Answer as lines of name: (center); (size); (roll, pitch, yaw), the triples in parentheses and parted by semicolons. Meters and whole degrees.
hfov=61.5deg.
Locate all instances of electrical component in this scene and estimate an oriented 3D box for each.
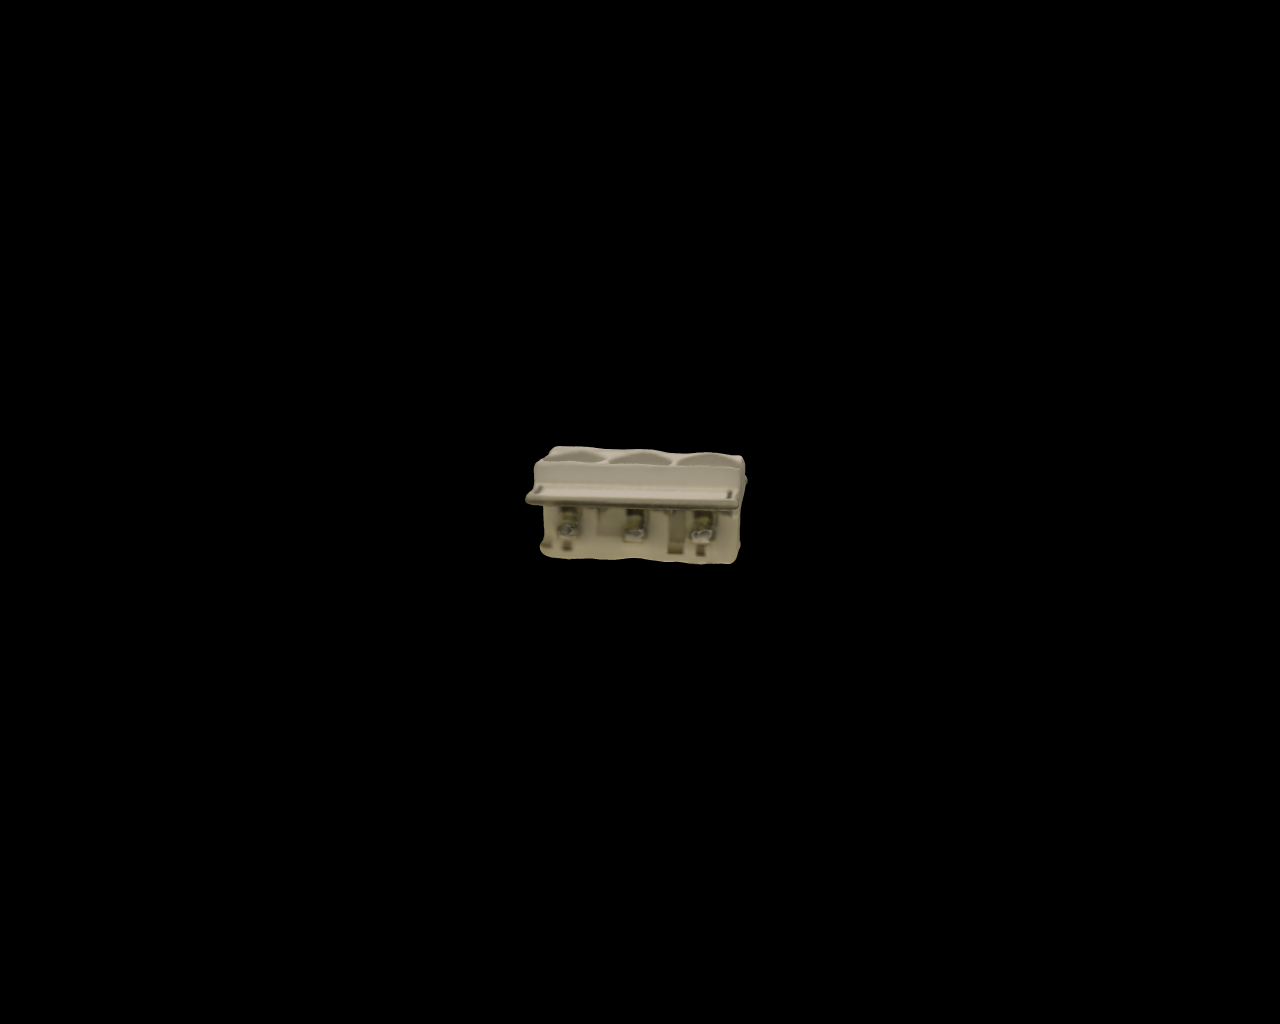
electrical component: (0.001, -0.003, 0.650); (0.121, 0.063, 0.079); (3, 16, 9)
